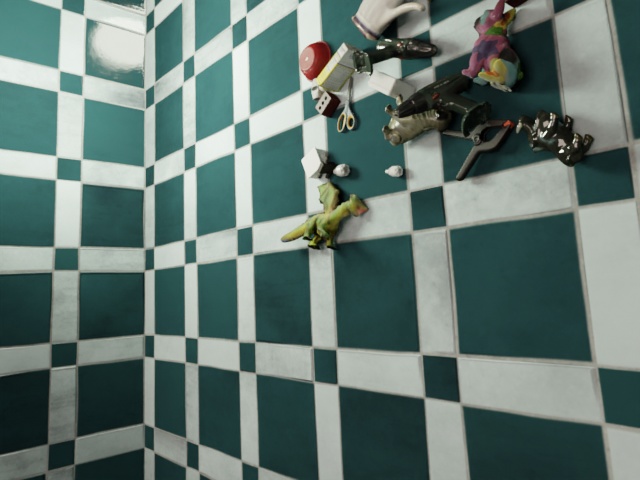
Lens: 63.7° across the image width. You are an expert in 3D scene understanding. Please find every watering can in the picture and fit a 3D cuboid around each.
[{"bbox_3d":[0.213,-0.747,1.669,0.220,0.103,0.356,-52,38,31],"label":"watering can"}]

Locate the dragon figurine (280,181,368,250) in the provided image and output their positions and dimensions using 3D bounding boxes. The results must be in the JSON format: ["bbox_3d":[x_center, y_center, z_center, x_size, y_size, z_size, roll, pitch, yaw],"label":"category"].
[{"bbox_3d":[0.006,-0.095,1.884,0.410,0.121,0.245,4,72,46],"label":"dragon figurine"}]
